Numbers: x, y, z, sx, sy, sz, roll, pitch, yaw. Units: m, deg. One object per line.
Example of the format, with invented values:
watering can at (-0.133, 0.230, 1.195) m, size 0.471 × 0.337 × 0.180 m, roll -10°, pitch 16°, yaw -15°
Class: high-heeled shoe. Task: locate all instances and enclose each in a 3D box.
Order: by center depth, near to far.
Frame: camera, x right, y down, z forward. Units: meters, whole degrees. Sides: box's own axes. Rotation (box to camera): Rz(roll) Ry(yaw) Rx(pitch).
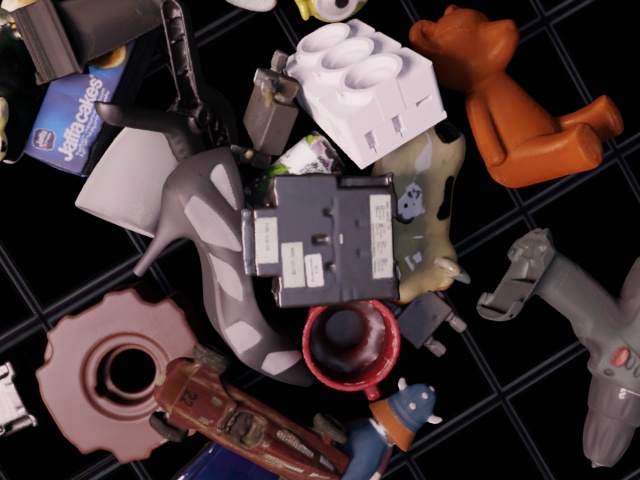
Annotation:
high-heeled shoe at (-0.060, 0.032, 0.523) m, size 0.248 × 0.086 × 0.145 m, roll 41°, pitch 86°, yaw -25°

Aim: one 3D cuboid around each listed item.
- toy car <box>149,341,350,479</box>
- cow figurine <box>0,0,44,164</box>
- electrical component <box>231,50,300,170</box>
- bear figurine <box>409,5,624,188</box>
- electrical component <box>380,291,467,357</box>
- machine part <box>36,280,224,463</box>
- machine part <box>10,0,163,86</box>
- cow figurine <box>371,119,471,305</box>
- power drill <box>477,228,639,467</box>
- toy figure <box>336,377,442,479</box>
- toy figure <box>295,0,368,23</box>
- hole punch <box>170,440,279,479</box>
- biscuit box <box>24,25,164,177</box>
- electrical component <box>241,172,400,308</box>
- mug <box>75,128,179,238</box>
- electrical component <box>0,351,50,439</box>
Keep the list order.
toy car at (-0.061, 0.176, 0.501) m, size 0.202 × 0.053 × 0.089 m, roll 34°, pitch 83°, yaw -8°
cow figurine at (-0.289, -0.152, 0.495) m, size 0.068 × 0.098 × 0.167 m, roll 15°, pitch 93°, yaw -33°
electrical component at (-0.053, -0.118, 0.505) m, size 0.045 × 0.078 × 0.102 m, roll 3°, pitch 135°, yaw -32°
bear figurine at (0.187, -0.155, 0.528) m, size 0.120 × 0.132 × 0.195 m, roll -35°, pitch 101°, yaw -41°
electrical component at (0.109, 0.080, 0.578) m, size 0.094 × 0.021 × 0.063 m, roll 40°, pitch 88°, yaw -4°
machine part at (-0.188, 0.131, 0.540) m, size 0.179 × 0.056 × 0.179 m, roll 0°, pitch 92°, yaw -3°
machine part at (-0.194, -0.191, 0.473) m, size 0.139 × 0.039 × 0.084 m, roll -19°, pitch 91°, yaw -4°
cow figurine at (0.098, -0.030, 0.545) m, size 0.127 × 0.085 × 0.194 m, roll 16°, pitch 86°, yaw -4°
power drill at (0.275, 0.099, 0.564) m, size 0.207 × 0.086 × 0.232 m, roll 30°, pitch 88°, yaw -1°
toy figure at (0.058, 0.204, 0.562) m, size 0.154 × 0.058 × 0.064 m, roll -38°, pitch 101°, yaw -7°
toy figure at (-0.011, -0.277, 0.469) m, size 0.082 × 0.089 × 0.180 m, roll -24°, pitch 129°, yaw 23°
hole punch at (-0.085, 0.260, 0.539) m, size 0.116 × 0.092 × 0.142 m, roll -44°, pitch 91°, yaw -5°
biscuit box at (-0.213, -0.161, 0.524) m, size 0.059 × 0.063 × 0.202 m, roll 22°, pitch 90°, yaw -5°
electrical component at (-0.001, -0.001, 0.467) m, size 0.134 × 0.058 × 0.114 m, roll -1°, pitch 90°, yaw -7°
mug at (-0.165, -0.060, 0.527) m, size 0.109 × 0.081 × 0.107 m, roll 24°, pitch 82°, yaw -29°
electrical component at (-0.339, 0.167, 0.535) m, size 0.119 × 0.048 × 0.074 m, roll -19°, pitch 93°, yaw -5°
